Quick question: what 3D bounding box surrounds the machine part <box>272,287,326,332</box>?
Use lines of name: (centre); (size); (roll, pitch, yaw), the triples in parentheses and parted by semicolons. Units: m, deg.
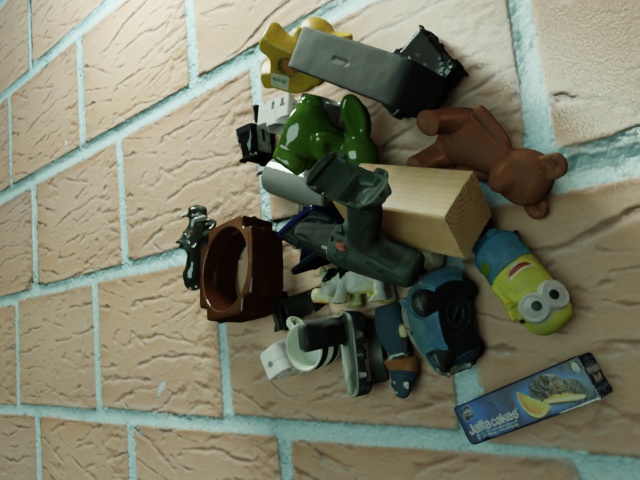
machine part: (-0.048, 0.131, 1.054); (0.139, 0.039, 0.084); (-23, 67, 38)

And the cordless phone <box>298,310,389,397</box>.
cordless phone: (0.030, 0.191, 0.889); (0.089, 0.184, 0.146); (-9, 81, 35)

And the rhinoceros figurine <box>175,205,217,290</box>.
rhinoceros figurine: (-0.271, 0.016, 1.200); (0.073, 0.112, 0.190); (17, 106, 42)

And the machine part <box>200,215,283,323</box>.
machine part: (-0.162, 0.063, 1.099); (0.201, 0.087, 0.201); (-20, 64, 45)

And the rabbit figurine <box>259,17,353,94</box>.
rabbit figurine: (-0.017, -0.359, 0.994); (0.163, 0.173, 0.121); (11, 139, 16)

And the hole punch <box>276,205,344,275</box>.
hole punch: (-0.002, -0.003, 0.969); (0.142, 0.116, 0.092); (-40, 70, 33)

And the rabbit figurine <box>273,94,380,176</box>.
rabbit figurine: (0.032, -0.167, 0.925); (0.170, 0.121, 0.159); (27, 99, 9)

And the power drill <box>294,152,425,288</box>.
power drill: (0.037, -0.024, 0.777); (0.232, 0.086, 0.207); (25, 146, 27)

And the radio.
radio: (0.074, -0.259, 0.838); (0.230, 0.131, 0.073); (34, 110, 36)

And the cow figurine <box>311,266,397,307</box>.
cow figurine: (0.053, 0.069, 0.951); (0.167, 0.068, 0.098); (-8, 77, 36)

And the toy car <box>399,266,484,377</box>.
toy car: (0.181, 0.124, 0.832); (0.103, 0.109, 0.161); (-13, 90, 61)

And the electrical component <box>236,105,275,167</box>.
electrical component: (-0.135, -0.218, 1.122); (0.048, 0.075, 0.119); (-15, 82, 38)

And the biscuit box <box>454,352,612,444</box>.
biscuit box: (0.290, 0.223, 0.748); (0.202, 0.062, 0.059); (-37, 64, 32)

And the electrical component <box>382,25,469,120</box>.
electrical component: (0.160, -0.266, 0.890); (0.134, 0.058, 0.115); (-46, 58, 28)

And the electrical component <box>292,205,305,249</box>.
electrical component: (-0.029, -0.023, 1.054); (0.063, 0.021, 0.094); (21, 105, 38)

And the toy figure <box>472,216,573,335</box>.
toy figure: (0.280, 0.050, 0.757); (0.082, 0.089, 0.180); (-49, 51, 21)

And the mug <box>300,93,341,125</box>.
mug: (-0.014, -0.218, 1.022); (0.110, 0.081, 0.107); (-130, 52, -58)

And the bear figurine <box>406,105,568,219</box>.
bear figurine: (0.238, -0.108, 0.775); (0.196, 0.132, 0.120); (51, 150, 34)

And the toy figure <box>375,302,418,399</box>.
toy figure: (0.130, 0.181, 0.888); (0.058, 0.064, 0.154); (-13, 82, 0)

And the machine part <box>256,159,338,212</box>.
machine part: (-0.030, -0.104, 1.026); (0.244, 0.079, 0.079); (22, 101, 40)
